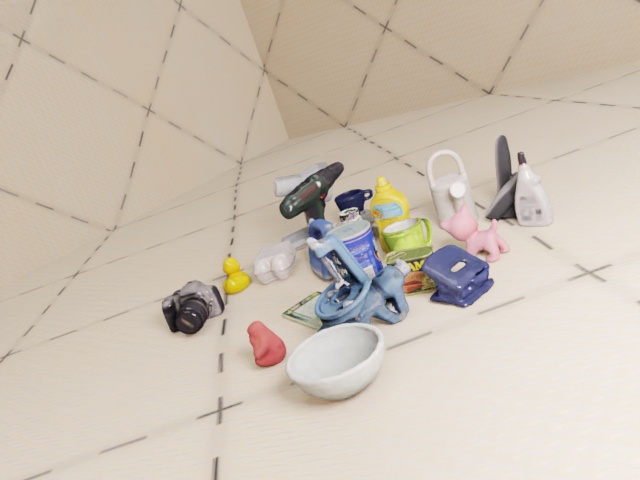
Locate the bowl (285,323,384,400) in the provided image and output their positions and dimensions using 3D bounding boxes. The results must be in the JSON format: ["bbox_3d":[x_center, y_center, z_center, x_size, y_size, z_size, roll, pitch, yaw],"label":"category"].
[{"bbox_3d":[0.033,0.208,0.933,0.167,0.075,0.167,-18,18,6],"label":"bowl"}]

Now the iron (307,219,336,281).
[{"bbox_3d":[0.013,0.005,1.443,0.119,0.141,0.257,-25,19,-17],"label":"iron"}]

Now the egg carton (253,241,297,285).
[{"bbox_3d":[-0.119,0.059,1.543,0.107,0.069,0.150,-16,18,11],"label":"egg carton"}]

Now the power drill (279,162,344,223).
[{"bbox_3d":[0.002,-0.088,1.619,0.230,0.209,0.075,-29,20,-27],"label":"power drill"}]

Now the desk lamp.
[{"bbox_3d":[-0.044,-0.110,1.724,0.203,0.214,0.117,-24,19,-15],"label":"desk lamp"}]

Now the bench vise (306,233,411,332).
[{"bbox_3d":[0.062,0.070,1.071,0.208,0.220,0.121,-32,22,-33],"label":"bench vise"}]

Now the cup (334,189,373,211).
[{"bbox_3d":[0.112,-0.100,1.727,0.117,0.095,0.091,-17,18,8],"label":"cup"}]

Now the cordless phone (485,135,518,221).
[{"bbox_3d":[0.437,-0.151,1.386,0.094,0.185,0.148,-9,21,30],"label":"cordless phone"}]

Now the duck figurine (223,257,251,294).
[{"bbox_3d":[-0.235,0.091,1.543,0.077,0.086,0.104,-16,18,10],"label":"duck figurine"}]

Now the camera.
[{"bbox_3d":[-0.320,0.167,1.384,0.143,0.101,0.137,-17,18,9],"label":"camera"}]

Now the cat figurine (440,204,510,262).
[{"bbox_3d":[0.327,-0.019,1.224,0.127,0.118,0.067,1,27,47],"label":"cat figurine"}]

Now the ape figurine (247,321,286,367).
[{"bbox_3d":[-0.110,0.195,1.094,0.076,0.092,0.078,-12,19,21],"label":"ape figurine"}]

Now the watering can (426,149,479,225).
[{"bbox_3d":[0.328,-0.131,1.426,0.101,0.194,0.172,-25,19,-17],"label":"watering can"}]

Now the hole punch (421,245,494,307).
[{"bbox_3d":[0.263,0.064,1.090,0.109,0.091,0.100,-32,21,-33],"label":"hole punch"}]

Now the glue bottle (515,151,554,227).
[{"bbox_3d":[0.463,-0.114,1.269,0.037,0.173,0.077,-33,22,-36],"label":"glue bottle"}]
